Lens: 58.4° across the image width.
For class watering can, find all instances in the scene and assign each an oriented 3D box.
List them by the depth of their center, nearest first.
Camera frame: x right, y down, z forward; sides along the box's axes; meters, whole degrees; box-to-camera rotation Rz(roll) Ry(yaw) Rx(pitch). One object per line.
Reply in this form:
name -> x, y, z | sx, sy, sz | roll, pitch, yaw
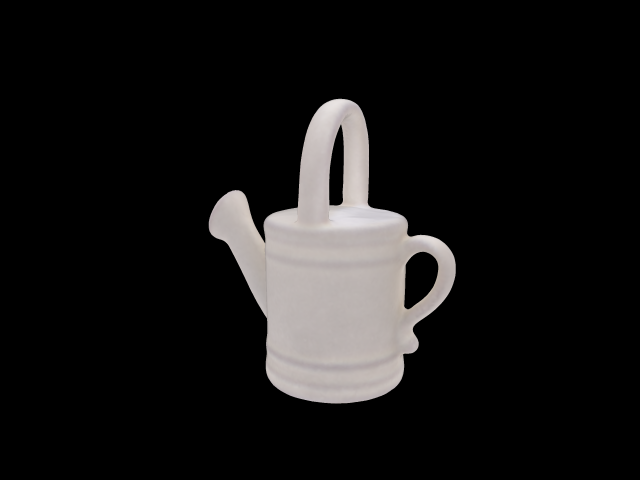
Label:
watering can -> 0.003, 0.002, 0.398 | 0.172, 0.194, 0.101 | 0, 12, 3
